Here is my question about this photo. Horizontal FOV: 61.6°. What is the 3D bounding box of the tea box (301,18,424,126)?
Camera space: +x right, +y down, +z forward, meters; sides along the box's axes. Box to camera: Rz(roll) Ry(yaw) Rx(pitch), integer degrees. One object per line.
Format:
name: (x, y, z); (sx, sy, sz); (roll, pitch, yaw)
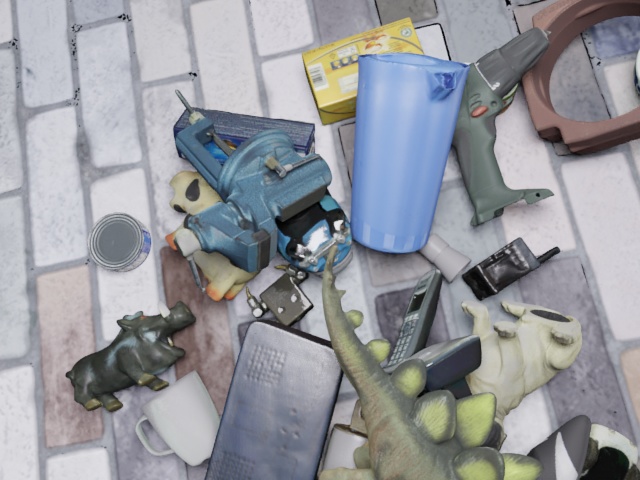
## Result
tea box: (0.068, -0.248, 0.797); (0.170, 0.068, 0.098); (-16, 77, 1)

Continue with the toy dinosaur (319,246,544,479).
toy dinosaur: (0.106, 0.230, 0.558); (0.198, 0.105, 0.471); (-37, 90, 28)

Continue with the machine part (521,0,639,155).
machine part: (0.379, -0.228, 0.710); (0.202, 0.087, 0.201); (-19, 73, 37)

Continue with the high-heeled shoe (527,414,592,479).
high-heeled shoe: (0.207, 0.286, 0.653); (0.145, 0.086, 0.248); (31, 93, 4)

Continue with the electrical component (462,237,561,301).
electrical component: (0.256, 0.030, 0.713); (0.119, 0.074, 0.048); (-33, 79, -5)

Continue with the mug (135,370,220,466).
mug: (-0.184, 0.247, 0.713); (0.109, 0.081, 0.107); (-35, 86, -5)

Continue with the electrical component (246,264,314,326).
electrical component: (-0.055, 0.081, 0.751); (0.102, 0.045, 0.078); (-34, 75, -2)

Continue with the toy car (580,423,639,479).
toy car: (0.320, 0.325, 0.655); (0.073, 0.056, 0.201); (30, 84, 5)

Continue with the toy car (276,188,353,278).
toy car: (-0.002, -0.002, 0.730); (0.109, 0.102, 0.162); (-39, 33, -3)

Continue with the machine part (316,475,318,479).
machine part: (-0.049, 0.260, 0.717); (0.084, 0.039, 0.139); (-18, 78, 10)

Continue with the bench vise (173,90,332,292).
bench vise: (-0.115, -0.076, 0.683); (0.224, 0.128, 0.241); (-37, 66, -15)

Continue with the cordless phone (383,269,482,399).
cordless phone: (0.144, 0.111, 0.668); (0.089, 0.146, 0.184); (26, 63, -10)

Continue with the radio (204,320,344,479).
radio: (-0.052, 0.224, 0.668); (0.131, 0.073, 0.229); (14, 86, 8)

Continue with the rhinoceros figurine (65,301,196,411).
rhinoceros figurine: (-0.256, 0.158, 0.747); (0.190, 0.073, 0.112); (-33, 66, 0)

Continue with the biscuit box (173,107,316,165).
biscuit box: (-0.110, -0.144, 0.788); (0.203, 0.059, 0.063); (11, 49, 8)

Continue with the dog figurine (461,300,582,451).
dog figurine: (0.247, 0.183, 0.685); (0.172, 0.121, 0.190); (5, 102, -6)

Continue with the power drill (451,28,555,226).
power drill: (0.231, -0.135, 0.715); (0.232, 0.086, 0.207); (-27, 89, 30)

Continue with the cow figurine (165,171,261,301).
cow figurine: (-0.150, -0.023, 0.765); (0.127, 0.085, 0.195); (-40, 74, 3)

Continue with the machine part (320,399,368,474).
machine part: (0.032, 0.324, 0.673); (0.079, 0.079, 0.243); (14, 79, 9)
